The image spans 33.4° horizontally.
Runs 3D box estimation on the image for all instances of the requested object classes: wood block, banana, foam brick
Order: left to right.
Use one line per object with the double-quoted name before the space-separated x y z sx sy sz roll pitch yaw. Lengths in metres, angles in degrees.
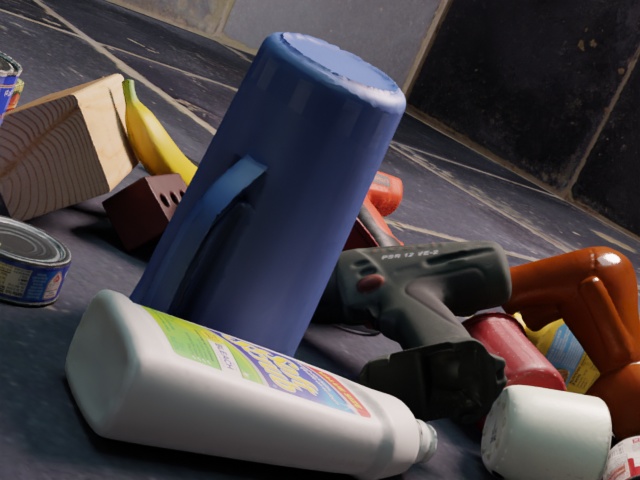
"wood block" -0.229 -0.091 0.982 0.091 0.090 0.206 -17 13 5
"foam brick" -0.152 -0.026 0.976 0.053 0.051 0.078 62 17 1
"banana" -0.137 -0.075 1.048 0.037 0.069 0.197 -4 -31 25

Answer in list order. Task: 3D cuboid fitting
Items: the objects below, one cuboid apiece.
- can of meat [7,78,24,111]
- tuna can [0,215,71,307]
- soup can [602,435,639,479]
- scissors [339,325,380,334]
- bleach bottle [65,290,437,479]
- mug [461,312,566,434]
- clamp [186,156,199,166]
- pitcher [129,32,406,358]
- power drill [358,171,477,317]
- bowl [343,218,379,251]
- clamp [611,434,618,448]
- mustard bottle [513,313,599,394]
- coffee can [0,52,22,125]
"can of meat" -0.323 -0.115 0.996 0.057 0.084 0.102 23 12 -6
"tuna can" -0.224 0.013 0.767 0.086 0.034 0.086 23 13 -6
"soup can" 0.253 0.196 0.821 0.068 0.068 0.102 26 12 9
"scissors" 0.066 0.075 1.093 0.096 0.016 0.201 34 16 38
"bleach bottle" -0.030 0.105 0.689 0.250 0.068 0.103 19 13 -32
"mug" 0.163 0.125 0.910 0.117 0.093 0.081 25 16 -31
"clamp" -0.094 -0.049 1.254 0.164 0.036 0.210 15 18 -34
"pitcher" -0.041 -0.018 0.755 0.144 0.243 0.149 18 22 -23
"power drill" 0.088 0.005 1.199 0.184 0.057 0.188 15 37 -40
"bowl" -0.007 0.001 1.016 0.162 0.055 0.162 44 -14 13
"clamp" 0.276 0.180 0.994 0.171 0.039 0.120 27 16 5
"mustard bottle" 0.252 0.116 1.085 0.191 0.096 0.058 21 12 -15
"coffee can" -0.289 -0.078 0.774 0.102 0.140 0.103 23 13 -6
